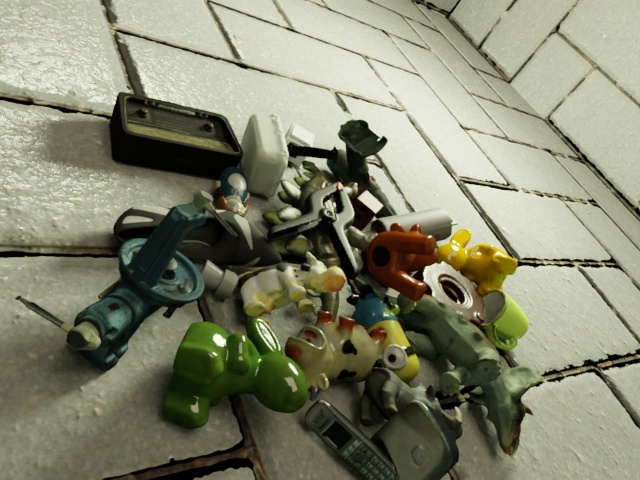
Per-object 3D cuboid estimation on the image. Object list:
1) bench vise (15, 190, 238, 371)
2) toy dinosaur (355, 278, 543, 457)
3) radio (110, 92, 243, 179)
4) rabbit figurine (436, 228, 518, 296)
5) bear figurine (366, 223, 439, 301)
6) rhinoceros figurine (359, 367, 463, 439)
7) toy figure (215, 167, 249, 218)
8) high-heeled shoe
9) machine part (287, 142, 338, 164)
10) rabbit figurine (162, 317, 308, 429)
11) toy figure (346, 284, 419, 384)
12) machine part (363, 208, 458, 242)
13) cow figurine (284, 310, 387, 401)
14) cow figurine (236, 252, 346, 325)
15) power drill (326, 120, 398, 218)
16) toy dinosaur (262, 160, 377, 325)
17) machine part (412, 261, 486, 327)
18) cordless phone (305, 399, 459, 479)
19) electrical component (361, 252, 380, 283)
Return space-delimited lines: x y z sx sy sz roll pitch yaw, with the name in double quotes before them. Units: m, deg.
"bench vise" -0.213 0.040 0.668 0.129 0.240 0.223 42 19 13
"toy dinosaur" 0.246 0.190 0.994 0.192 0.131 0.405 14 29 -54
"radio" -0.271 -0.194 1.010 0.229 0.073 0.131 7 45 -37
"rabbit figurine" 0.345 0.043 1.248 0.173 0.121 0.162 9 38 -11
"bear figurine" 0.172 0.033 0.989 0.132 0.120 0.196 18 10 34
"rhinoceros figurine" 0.143 0.268 0.836 0.190 0.073 0.112 36 37 -18
"toy figure" -0.162 -0.071 0.982 0.064 0.057 0.154 -2 46 -5
"high-heeled shoe" -0.185 0.003 0.833 0.249 0.086 0.145 18 17 2
"machine part" -0.029 -0.191 1.163 0.139 0.039 0.084 9 0 10
"rabbit figurine" -0.100 0.177 0.703 0.170 0.121 0.159 17 15 -4
"toy figure" 0.111 0.164 0.929 0.089 0.082 0.180 8 42 -32
"machine part" 0.201 -0.022 1.179 0.243 0.079 0.079 -10 54 -24
"cow figurine" 0.016 0.175 0.809 0.194 0.086 0.127 26 74 -50
"cow figurine" -0.047 0.068 0.849 0.167 0.068 0.098 -20 47 -5
"power drill" 0.104 -0.153 1.195 0.086 0.207 0.232 -36 63 -13
"toy dinosaur" -0.002 -0.003 1.012 0.198 0.105 0.472 8 44 -25
"machine part" 0.271 0.121 1.140 0.179 0.056 0.179 23 36 -18
"cordless phone" 0.081 0.261 0.734 0.184 0.146 0.089 39 24 4
"electrical component" 0.142 0.059 1.106 0.119 0.047 0.075 27 37 -12
